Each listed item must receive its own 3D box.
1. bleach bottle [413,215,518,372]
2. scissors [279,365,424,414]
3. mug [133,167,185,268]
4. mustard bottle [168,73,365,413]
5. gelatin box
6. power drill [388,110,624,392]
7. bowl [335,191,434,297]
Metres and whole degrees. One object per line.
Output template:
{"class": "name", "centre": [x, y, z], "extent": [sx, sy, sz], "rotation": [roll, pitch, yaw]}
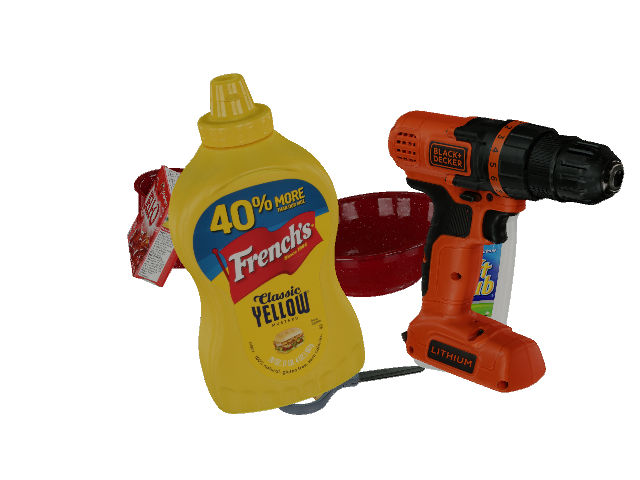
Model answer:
{"class": "bleach bottle", "centre": [0.168, 0.025, 1.211], "extent": [0.103, 0.251, 0.068], "rotation": [8, 16, 15]}
{"class": "scissors", "centre": [0.029, 0.166, 1.205], "extent": [0.201, 0.016, 0.096], "rotation": [1, 24, -8]}
{"class": "mug", "centre": [-0.158, -0.028, 1.156], "extent": [0.093, 0.081, 0.117], "rotation": [-3, 29, -19]}
{"class": "mustard bottle", "centre": [-0.035, 0.000, 0.608], "extent": [0.096, 0.191, 0.058], "rotation": [-15, 23, -12]}
{"class": "gelatin box", "centre": [-0.133, -0.014, 0.893], "extent": [0.030, 0.073, 0.089], "rotation": [23, 17, -22]}
{"class": "power drill", "centre": [0.124, 0.007, 0.750], "extent": [0.057, 0.188, 0.185], "rotation": [-13, 21, -40]}
{"class": "bowl", "centre": [0.047, 0.008, 0.971], "extent": [0.162, 0.055, 0.162], "rotation": [-9, 21, 3]}
